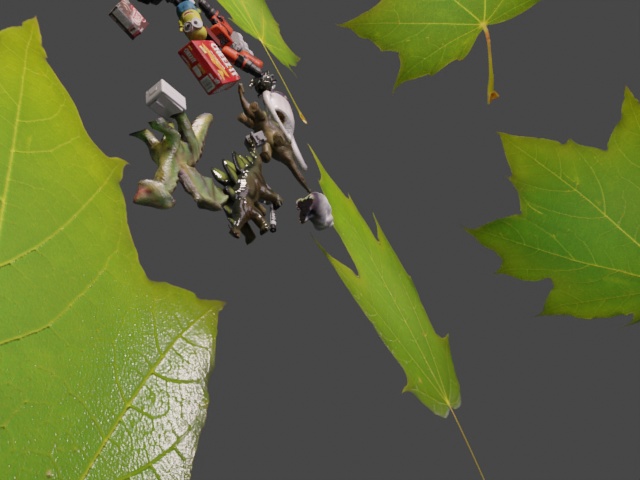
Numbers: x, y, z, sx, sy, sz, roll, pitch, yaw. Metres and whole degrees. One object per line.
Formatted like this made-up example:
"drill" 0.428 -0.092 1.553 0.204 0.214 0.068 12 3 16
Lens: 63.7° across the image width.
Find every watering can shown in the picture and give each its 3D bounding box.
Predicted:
"watering can" -0.141 -0.446 2.025 0.230 0.103 0.341 -100 164 -51

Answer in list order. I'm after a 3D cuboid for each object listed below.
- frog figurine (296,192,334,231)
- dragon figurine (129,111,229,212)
"frog figurine" 0.005 -0.089 1.778 0.158 0.122 0.140 26 15 -39
"dragon figurine" -0.294 -0.170 1.177 0.241 0.121 0.416 62 27 -8
